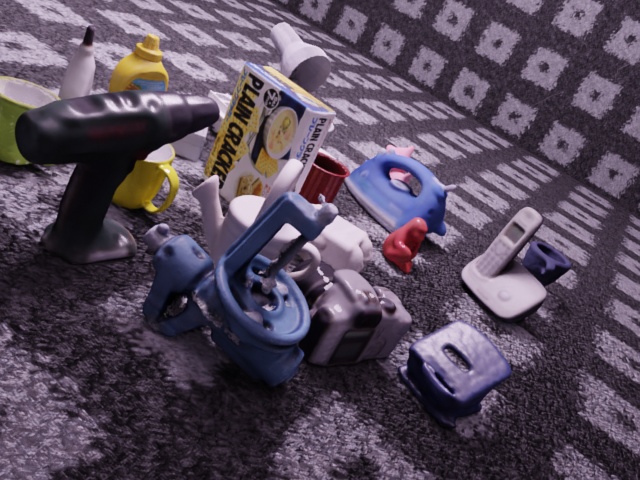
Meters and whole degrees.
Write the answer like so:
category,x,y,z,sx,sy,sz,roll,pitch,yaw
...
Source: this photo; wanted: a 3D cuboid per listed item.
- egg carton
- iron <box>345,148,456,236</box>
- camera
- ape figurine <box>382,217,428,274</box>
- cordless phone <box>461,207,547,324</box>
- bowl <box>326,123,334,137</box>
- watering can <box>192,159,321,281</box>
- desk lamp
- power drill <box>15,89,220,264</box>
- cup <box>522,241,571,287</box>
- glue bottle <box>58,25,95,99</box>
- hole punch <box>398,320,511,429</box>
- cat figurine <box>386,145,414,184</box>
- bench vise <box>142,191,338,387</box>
category,x,y,z,sx,sy,sz,roll,pitch,yaw
egg carton,0.008,0.003,0.903,0.150,0.069,0.107,32,26,10
iron,0.162,-0.114,1.185,0.119,0.141,0.257,-6,41,-49
camera,0.031,0.080,0.745,0.144,0.101,0.136,4,34,-40
ape figurine,0.159,0.002,1.025,0.078,0.092,0.076,-4,39,-47
cordless phone,0.354,0.044,1.025,0.094,0.185,0.147,5,33,-38
bowl,-0.056,-0.266,1.337,0.168,0.074,0.167,22,26,-11
watering can,-0.078,-0.017,0.713,0.173,0.194,0.100,18,27,-18
desk lamp,-0.090,-0.405,1.401,0.118,0.213,0.202,-4,40,-47
power drill,-0.235,-0.080,0.661,0.075,0.208,0.230,40,28,26
cup,0.452,0.068,1.180,0.091,0.095,0.118,30,26,7
glue bottle,-0.371,-0.247,0.882,0.037,0.173,0.078,19,27,-16
hole punch,0.172,0.166,0.732,0.101,0.091,0.108,0,36,-43
cat figurine,0.183,-0.163,1.325,0.067,0.117,0.127,15,28,-23
bench vise,-0.085,0.031,0.587,0.208,0.219,0.121,22,26,-10
